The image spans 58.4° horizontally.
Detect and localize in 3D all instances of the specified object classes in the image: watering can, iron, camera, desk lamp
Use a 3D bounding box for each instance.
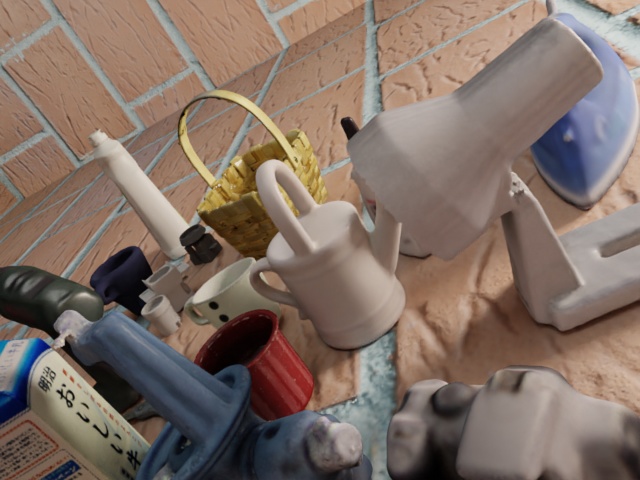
[{"bbox_3d":[0.005,0.001,0.557,0.173,0.194,0.100,-34,25,-3],"label":"watering can"},{"bbox_3d":[0.264,-0.160,0.610,0.118,0.142,0.258,-16,30,32],"label":"iron"},{"bbox_3d":[0.093,0.143,0.309,0.142,0.101,0.137,-9,34,41],"label":"camera"},{"bbox_3d":[0.152,-0.040,0.437,0.203,0.214,0.118,-27,26,13],"label":"desk lamp"}]

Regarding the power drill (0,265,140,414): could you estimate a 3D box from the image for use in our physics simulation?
[{"bbox_3d":[-0.309,0.115,0.697,0.228,0.209,0.076,-6,36,44],"label":"power drill"}]

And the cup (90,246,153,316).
[{"bbox_3d":[-0.295,0.078,0.884,0.091,0.095,0.118,-23,27,21],"label":"cup"}]

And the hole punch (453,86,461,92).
[{"bbox_3d":[0.174,-0.160,0.774,0.109,0.091,0.100,-37,25,-9],"label":"hole punch"}]

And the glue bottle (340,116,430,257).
[{"bbox_3d":[0.066,-0.058,0.617,0.037,0.173,0.077,-43,27,-21],"label":"glue bottle"}]

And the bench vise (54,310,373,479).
[{"bbox_3d":[-0.072,0.117,0.406,0.207,0.220,0.121,-22,27,21],"label":"bench vise"}]
